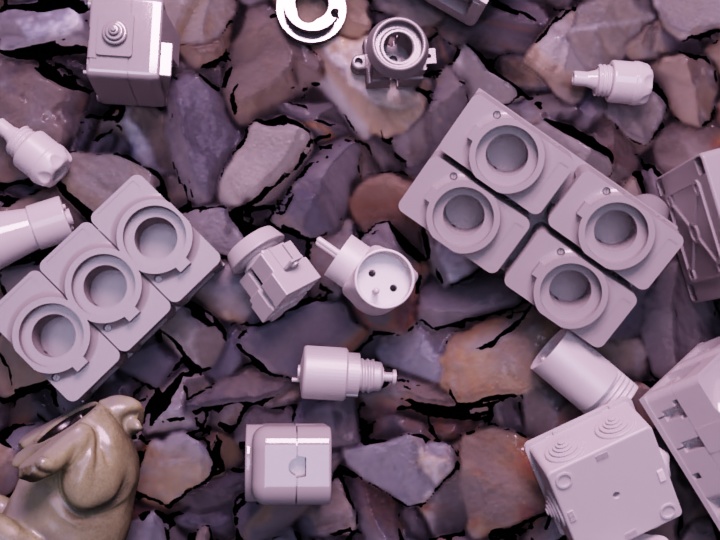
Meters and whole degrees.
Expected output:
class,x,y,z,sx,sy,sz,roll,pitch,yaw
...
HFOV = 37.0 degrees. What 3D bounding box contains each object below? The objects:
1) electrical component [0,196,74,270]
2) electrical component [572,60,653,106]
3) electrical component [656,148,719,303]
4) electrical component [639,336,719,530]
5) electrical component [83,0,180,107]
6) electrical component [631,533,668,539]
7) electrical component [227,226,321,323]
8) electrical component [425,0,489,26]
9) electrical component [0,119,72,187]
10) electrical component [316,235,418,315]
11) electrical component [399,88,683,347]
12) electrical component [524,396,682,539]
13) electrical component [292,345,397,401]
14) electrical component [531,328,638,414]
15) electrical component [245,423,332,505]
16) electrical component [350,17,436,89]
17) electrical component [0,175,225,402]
class,x,y,z,sx,sy,sz,roll,pitch,yaw
electrical component,-0.248,-0.030,0.805,0.065,0.044,0.044,-19,86,-12
electrical component,0.201,-0.151,0.860,0.061,0.035,0.035,5,83,-2
electrical component,0.280,-0.035,0.816,0.056,0.108,0.108,-15,85,-4
electrical component,0.303,0.144,0.797,0.105,0.060,0.186,-29,86,-44
electrical component,-0.168,-0.163,0.798,0.061,0.096,0.061,3,84,-6
electrical component,0.204,0.229,0.799,0.064,0.081,0.042,-41,114,-35
electrical component,-0.067,0.001,0.810,0.048,0.066,0.055,-28,77,-42
electrical component,0.050,-0.272,0.846,0.150,0.061,0.089,30,82,-1
electrical component,-0.251,-0.092,0.815,0.061,0.035,0.035,38,82,2
electrical component,0.000,0.000,0.804,0.079,0.077,0.043,35,83,0
electrical component,0.134,-0.039,0.810,0.186,0.060,0.105,35,105,0
electrical component,0.182,0.156,0.798,0.100,0.048,0.099,-25,110,-1
electrical component,-0.012,0.079,0.813,0.078,0.040,0.040,4,83,-4
electrical component,0.176,0.086,0.827,0.081,0.043,0.043,40,82,0
electrical component,-0.053,0.138,0.775,0.059,0.095,0.053,1,84,-5
electrical component,0.027,-0.167,0.836,0.066,0.055,0.048,-4,84,-5
electrical component,-0.185,0.014,0.795,0.089,0.061,0.150,45,82,1
